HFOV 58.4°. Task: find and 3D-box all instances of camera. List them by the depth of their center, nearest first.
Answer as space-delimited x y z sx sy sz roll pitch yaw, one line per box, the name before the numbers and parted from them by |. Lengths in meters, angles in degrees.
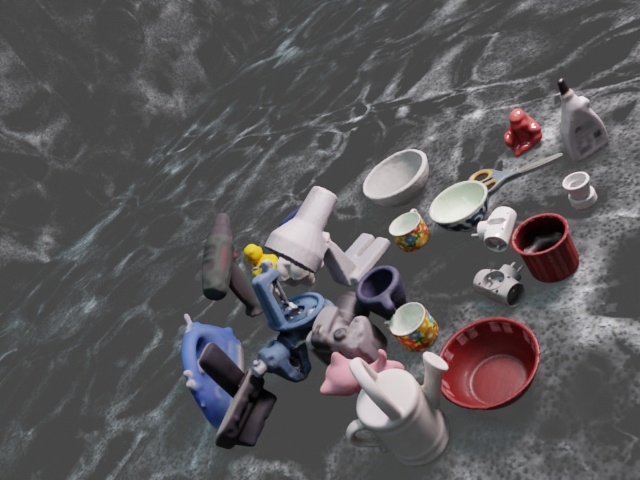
camera | 0.053 0.160 1.078 0.142 0.101 0.137 -7 43 42

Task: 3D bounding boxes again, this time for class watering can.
watering can | 0.109 0.232 0.832 0.173 0.194 0.100 -49 32 -16

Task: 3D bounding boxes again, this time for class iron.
iron | -0.244 0.270 1.206 0.118 0.142 0.258 -33 31 10

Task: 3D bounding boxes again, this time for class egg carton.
egg carton | -0.038 0.042 1.358 0.107 0.070 0.150 -6 44 43

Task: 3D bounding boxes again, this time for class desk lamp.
desk lamp | 0.011 0.004 1.214 0.203 0.214 0.117 -49 32 -16

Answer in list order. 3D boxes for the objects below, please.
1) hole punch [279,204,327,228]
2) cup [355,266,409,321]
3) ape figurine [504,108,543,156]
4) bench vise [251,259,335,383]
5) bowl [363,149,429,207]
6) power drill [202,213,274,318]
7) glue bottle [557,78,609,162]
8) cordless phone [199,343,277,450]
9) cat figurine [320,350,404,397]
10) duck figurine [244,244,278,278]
hole punch | -0.053 -0.057 1.482 0.108 0.091 0.101 -36 31 5
cup | 0.130 0.115 1.061 0.091 0.095 0.117 -35 31 6
ape figurine | 0.426 -0.236 1.212 0.077 0.092 0.076 1 49 47
bench vise | -0.068 0.156 1.094 0.121 0.220 0.207 -13 39 36
bowl | 0.189 -0.131 1.341 0.167 0.075 0.167 -27 33 19
power drill | -0.199 0.073 1.351 0.075 0.209 0.229 -24 34 23
glue bottle | 0.478 -0.231 1.070 0.078 0.173 0.037 -33 31 10
cordless phone | -0.181 0.291 1.069 0.093 0.185 0.148 -13 39 36
cat figurine | 0.066 0.226 0.960 0.127 0.118 0.067 -31 32 13
duck figurine | -0.156 0.049 1.457 0.077 0.086 0.104 -44 31 -9
